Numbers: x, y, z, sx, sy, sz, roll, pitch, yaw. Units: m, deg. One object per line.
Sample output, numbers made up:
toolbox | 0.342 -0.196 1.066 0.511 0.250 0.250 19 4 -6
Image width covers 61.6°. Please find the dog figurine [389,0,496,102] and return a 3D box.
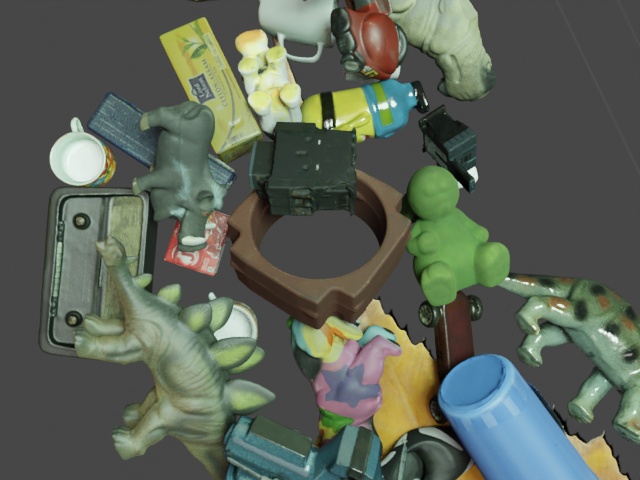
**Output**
dog figurine | 0.152 -0.283 0.760 0.172 0.121 0.190 -5 105 19

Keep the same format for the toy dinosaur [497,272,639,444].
toy dinosaur | 0.397 0.136 0.765 0.192 0.131 0.405 -36 85 -20

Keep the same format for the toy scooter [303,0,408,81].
toy scooter | 0.039 -0.288 0.680 0.135 0.075 0.183 -29 108 -42

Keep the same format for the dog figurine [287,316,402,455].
dog figurine | 0.015 0.210 0.735 0.191 0.108 0.219 25 90 -4

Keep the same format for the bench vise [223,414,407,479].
bench vise | -0.021 0.309 0.642 0.224 0.129 0.240 17 117 -6

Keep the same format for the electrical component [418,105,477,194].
electrical component | 0.188 -0.122 0.742 0.048 0.074 0.119 -33 54 -4

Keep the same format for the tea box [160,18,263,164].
tea box | -0.143 -0.197 0.731 0.068 0.098 0.169 -27 90 -5

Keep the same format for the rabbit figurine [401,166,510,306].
rabbit figurine | 0.167 -0.027 0.720 0.121 0.159 0.170 -17 113 3

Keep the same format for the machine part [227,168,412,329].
machine part | -0.001 -0.002 0.698 0.202 0.087 0.201 29 61 20

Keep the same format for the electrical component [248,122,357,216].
electrical component | -0.020 -0.089 0.671 0.134 0.058 0.115 1 54 1

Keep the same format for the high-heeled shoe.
high-heeled shoe | 0.134 0.325 0.720 0.249 0.145 0.086 -21 92 -3

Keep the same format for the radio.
radio | -0.297 0.042 0.727 0.131 0.073 0.229 5 89 -4

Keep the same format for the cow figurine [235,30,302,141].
cow figurine | -0.069 -0.211 0.741 0.068 0.098 0.167 -18 58 -2

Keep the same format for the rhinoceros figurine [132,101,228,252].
rhinoceros figurine | -0.169 -0.079 0.675 0.112 0.073 0.190 6 109 1

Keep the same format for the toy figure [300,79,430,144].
toy figure | 0.058 -0.179 0.756 0.180 0.082 0.089 -21 71 3

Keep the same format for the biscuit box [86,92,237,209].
biscuit box | -0.215 -0.122 0.743 0.203 0.059 0.063 34 88 -4

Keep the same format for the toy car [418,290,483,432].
toy car | 0.193 0.170 0.774 0.089 0.053 0.202 -7 91 -25

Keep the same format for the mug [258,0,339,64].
mug | -0.032 -0.305 0.756 0.107 0.081 0.109 9 94 6

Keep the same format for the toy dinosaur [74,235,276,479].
toy dinosaur | -0.159 0.196 0.676 0.199 0.105 0.470 -18 115 -6
